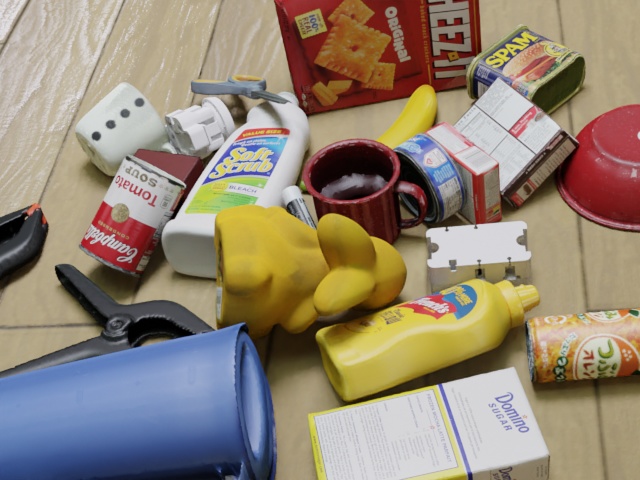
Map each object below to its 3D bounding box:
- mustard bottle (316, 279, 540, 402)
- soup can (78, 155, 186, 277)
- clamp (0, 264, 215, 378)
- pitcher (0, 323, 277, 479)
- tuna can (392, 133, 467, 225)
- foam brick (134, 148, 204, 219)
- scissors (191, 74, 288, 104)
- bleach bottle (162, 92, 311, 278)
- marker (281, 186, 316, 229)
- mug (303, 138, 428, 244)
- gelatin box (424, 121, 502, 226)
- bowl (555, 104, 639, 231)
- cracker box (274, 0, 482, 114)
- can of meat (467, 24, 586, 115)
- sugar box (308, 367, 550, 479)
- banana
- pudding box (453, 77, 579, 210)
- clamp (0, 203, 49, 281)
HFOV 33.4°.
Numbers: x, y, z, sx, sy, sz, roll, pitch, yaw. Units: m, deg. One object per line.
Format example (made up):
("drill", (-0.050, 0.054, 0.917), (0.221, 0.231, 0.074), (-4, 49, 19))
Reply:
("mustard bottle", (0.097, 0.077, 0.909), (0.191, 0.058, 0.096), (-18, 13, -8))
("soup can", (-0.183, -0.024, 1.044), (0.069, 0.068, 0.102), (30, 93, 35))
("clamp", (-0.187, 0.083, 0.991), (0.210, 0.036, 0.164), (0, 43, 9))
("pitcher", (-0.161, 0.157, 0.848), (0.243, 0.149, 0.145), (-10, 87, 7))
("tuna can", (0.103, -0.058, 1.035), (0.033, 0.086, 0.086), (-31, 47, -17))
("foam brick", (-0.162, -0.057, 1.116), (0.078, 0.053, 0.051), (10, 48, 21))
("scissors", (-0.092, -0.162, 1.166), (0.096, 0.016, 0.202), (-3, 15, -7))
("bleach bottle", (-0.074, -0.069, 1.104), (0.103, 0.068, 0.250), (5, 45, 14))
("marker", (-0.007, 0.001, 1.022), (0.020, 0.020, 0.121), (-21, 64, -9))
("mug", (0.047, -0.037, 1.028), (0.117, 0.081, 0.093), (5, 47, 17))
("gelatin box", (0.139, -0.064, 1.041), (0.030, 0.073, 0.089), (-28, 46, -17))
("bowl", (0.310, -0.083, 1.035), (0.162, 0.055, 0.162), (-6, 45, 6))
("cracker box", (0.065, -0.232, 1.163), (0.214, 0.164, 0.072), (-9, 46, 3))
("can of meat", (0.223, -0.177, 1.150), (0.102, 0.057, 0.084), (-37, 52, -23))
("sugar box", (0.083, 0.165, 0.843), (0.176, 0.048, 0.093), (-10, 43, -2))
("banana", (0.069, -0.104, 1.123), (0.197, 0.037, 0.070), (-38, 51, -24))
("pudding box", (0.187, -0.098, 1.065), (0.090, 0.039, 0.114), (-48, 45, 8))
("clamp", (-0.335, 0.027, 1.080), (0.120, 0.039, 0.171), (29, 57, 33))
